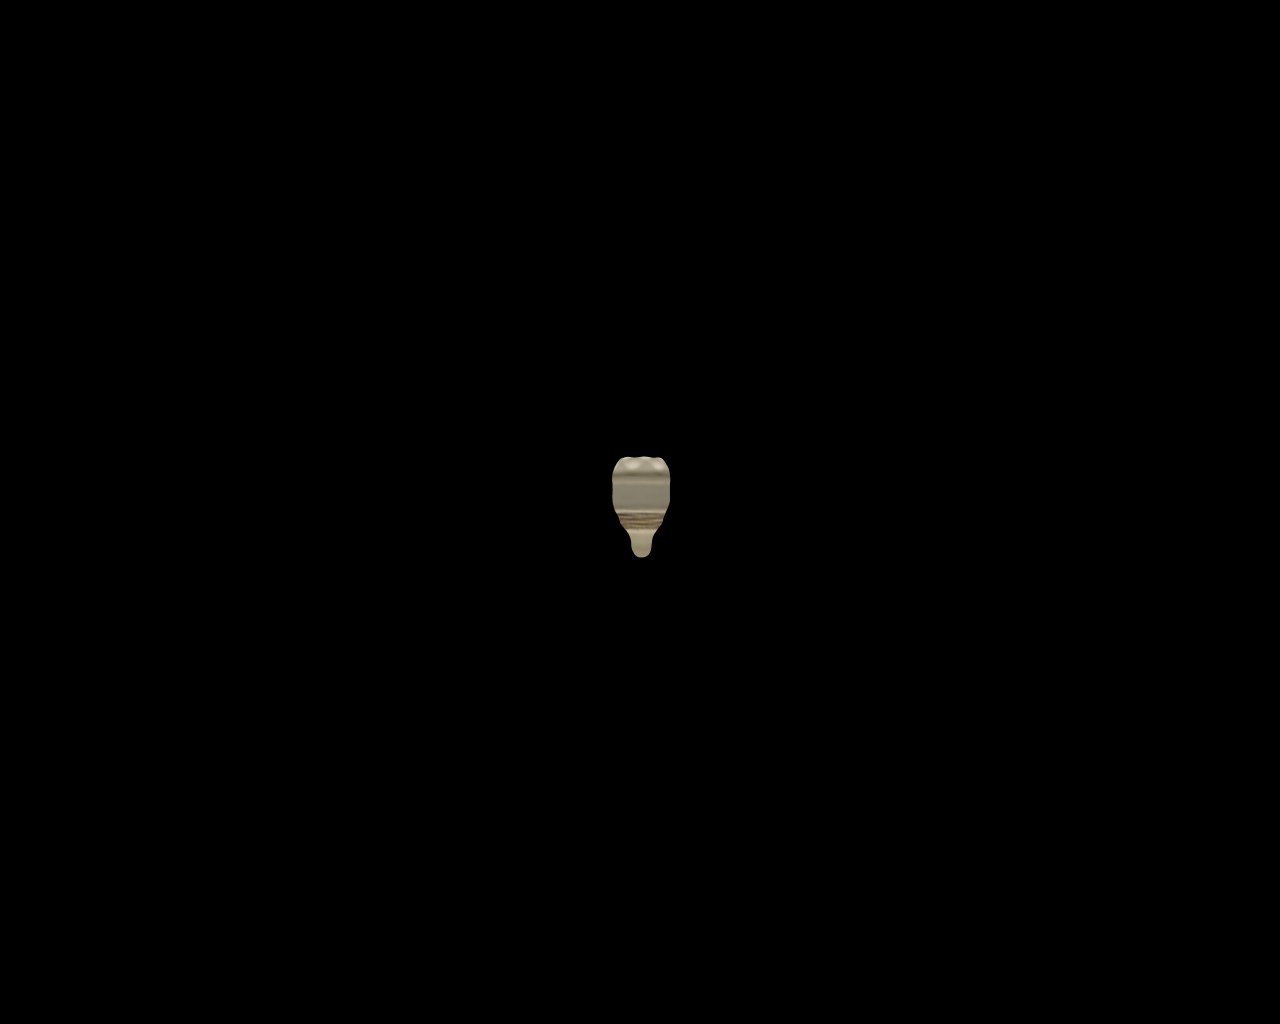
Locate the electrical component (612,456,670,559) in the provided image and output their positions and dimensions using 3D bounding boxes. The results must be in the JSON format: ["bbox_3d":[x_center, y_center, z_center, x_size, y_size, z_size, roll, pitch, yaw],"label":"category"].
[{"bbox_3d":[0.001,-0.003,0.650,0.035,0.061,0.035,0,0,0],"label":"electrical component"}]
